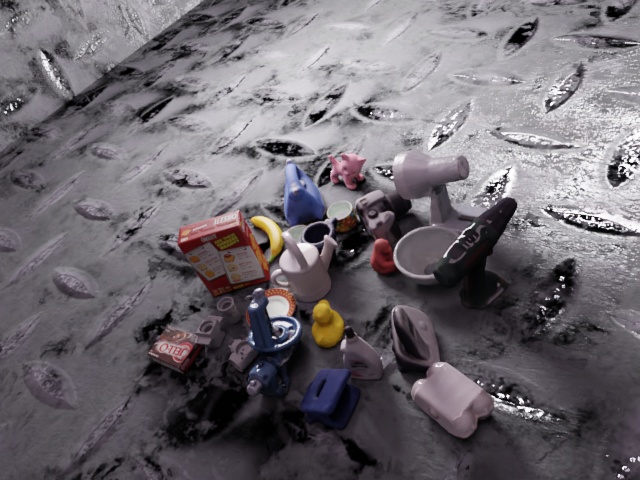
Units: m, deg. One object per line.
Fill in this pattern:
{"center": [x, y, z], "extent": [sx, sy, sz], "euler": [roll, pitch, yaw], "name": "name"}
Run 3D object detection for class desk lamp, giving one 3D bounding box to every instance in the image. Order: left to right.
{"center": [0.295, -0.123, 1.403], "extent": [0.202, 0.214, 0.118], "euler": [9, 52, 30], "name": "desk lamp"}

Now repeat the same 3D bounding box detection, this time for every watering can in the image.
{"center": [-0.040, 0.050, 1.385], "extent": [0.100, 0.194, 0.173], "euler": [27, 62, 40], "name": "watering can"}

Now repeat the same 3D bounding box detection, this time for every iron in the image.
{"center": [-0.067, -0.156, 1.639], "extent": [0.118, 0.142, 0.258], "euler": [-20, 43, 3], "name": "iron"}

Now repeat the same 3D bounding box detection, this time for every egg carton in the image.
{"center": [0.252, 0.306, 1.100], "extent": [0.107, 0.070, 0.149], "euler": [-41, 46, -18], "name": "egg carton"}

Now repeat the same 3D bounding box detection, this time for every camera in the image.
{"center": [0.173, -0.078, 1.492], "extent": [0.137, 0.101, 0.143], "euler": [-27, 43, -4], "name": "camera"}

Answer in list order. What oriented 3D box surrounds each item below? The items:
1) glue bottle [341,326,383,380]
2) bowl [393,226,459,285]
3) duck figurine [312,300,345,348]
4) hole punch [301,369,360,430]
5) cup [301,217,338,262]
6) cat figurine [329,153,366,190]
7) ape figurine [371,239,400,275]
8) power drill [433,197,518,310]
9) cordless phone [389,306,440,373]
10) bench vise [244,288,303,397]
{"center": [0.076, 0.229, 1.173], "extent": [0.078, 0.173, 0.037], "euler": [-6, 46, 18], "name": "glue bottle"}
{"center": [0.261, 0.049, 1.348], "extent": [0.167, 0.075, 0.167], "euler": [-12, 44, 12], "name": "bowl"}
{"center": [0.011, 0.186, 1.308], "extent": [0.077, 0.086, 0.104], "euler": [-10, 44, 14], "name": "duck figurine"}
{"center": [0.014, 0.318, 1.171], "extent": [0.100, 0.091, 0.109], "euler": [8, 51, 29], "name": "hole punch"}
{"center": [0.014, 0.005, 1.479], "extent": [0.091, 0.095, 0.118], "euler": [22, 59, 37], "name": "cup"}
{"center": [0.077, -0.214, 1.654], "extent": [0.127, 0.118, 0.067], "euler": [23, 60, 38], "name": "cat figurine"}
{"center": [0.156, 0.035, 1.393], "extent": [0.076, 0.092, 0.078], "euler": [-6, 46, 18], "name": "ape figurine"}
{"center": [0.342, 0.042, 1.223], "extent": [0.230, 0.209, 0.075], "euler": [-39, 45, -16], "name": "power drill"}
{"center": [0.183, 0.176, 1.173], "extent": [0.094, 0.185, 0.147], "euler": [-15, 43, 8], "name": "cordless phone"}
{"center": [-0.104, 0.220, 1.222], "extent": [0.121, 0.220, 0.207], "euler": [-12, 44, 12], "name": "bench vise"}
